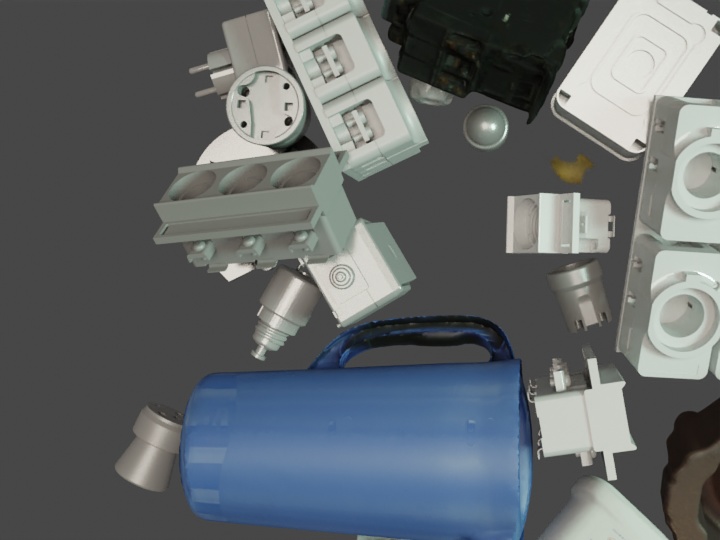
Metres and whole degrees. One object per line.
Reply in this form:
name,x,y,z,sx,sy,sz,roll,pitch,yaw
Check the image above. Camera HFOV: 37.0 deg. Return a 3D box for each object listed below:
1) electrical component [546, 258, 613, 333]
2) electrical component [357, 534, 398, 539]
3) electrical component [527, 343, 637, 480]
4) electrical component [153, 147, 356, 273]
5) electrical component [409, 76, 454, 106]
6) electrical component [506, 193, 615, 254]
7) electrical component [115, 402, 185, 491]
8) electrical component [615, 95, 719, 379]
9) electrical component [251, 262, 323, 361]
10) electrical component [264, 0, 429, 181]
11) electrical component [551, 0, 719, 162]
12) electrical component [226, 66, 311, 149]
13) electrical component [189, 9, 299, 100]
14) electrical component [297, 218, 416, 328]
electrical component,0.163,0.019,0.791,0.040,0.040,0.046,-18,94,7
electrical component,0.042,0.219,0.779,0.099,0.099,0.064,14,98,7
electrical component,0.153,0.097,0.750,0.063,0.121,0.078,-10,89,10
electrical component,-0.069,-0.040,0.739,0.121,0.078,0.063,-4,129,25
electrical component,0.057,-0.156,0.806,0.035,0.035,0.061,9,88,7
electrical component,0.144,-0.032,0.776,0.064,0.081,0.042,1,91,-22
electrical component,-0.157,0.136,0.828,0.045,0.045,0.055,26,93,6
electrical component,0.248,-0.019,0.736,0.105,0.060,0.186,3,106,-5
electrical component,-0.059,0.032,0.817,0.040,0.040,0.078,30,93,6
electrical component,-0.010,-0.148,0.786,0.062,0.089,0.150,-25,87,7
electrical component,0.199,-0.144,0.776,0.078,0.057,0.113,34,94,6
electrical component,-0.063,-0.113,0.764,0.055,0.047,0.055,0,90,7
electrical component,-0.092,-0.152,0.817,0.077,0.047,0.065,-15,88,7
electrical component,0.000,0.000,0.782,0.061,0.096,0.061,-31,86,6
